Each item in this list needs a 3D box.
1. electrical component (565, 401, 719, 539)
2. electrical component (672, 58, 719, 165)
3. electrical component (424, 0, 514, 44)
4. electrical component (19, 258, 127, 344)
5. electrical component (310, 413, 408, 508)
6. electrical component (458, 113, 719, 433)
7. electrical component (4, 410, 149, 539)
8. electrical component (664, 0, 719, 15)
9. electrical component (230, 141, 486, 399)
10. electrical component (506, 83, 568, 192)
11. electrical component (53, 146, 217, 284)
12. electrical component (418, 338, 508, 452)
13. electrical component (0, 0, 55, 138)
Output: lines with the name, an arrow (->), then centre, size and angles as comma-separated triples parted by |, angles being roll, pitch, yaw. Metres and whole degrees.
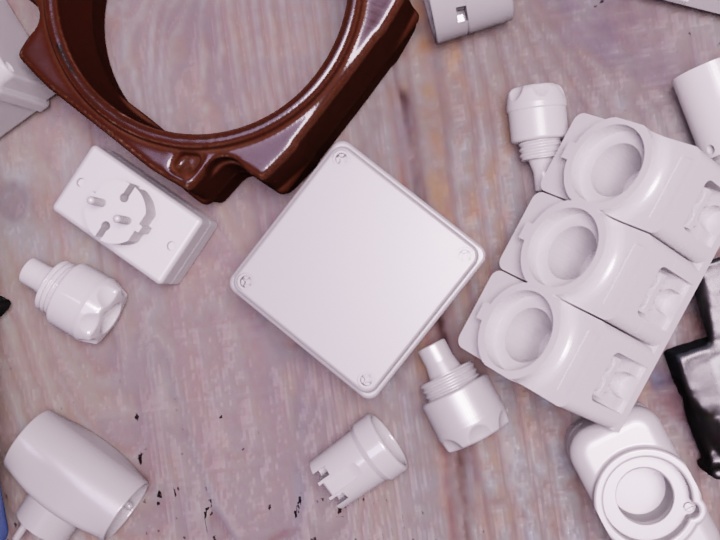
electrical component -> 0.159, 0.125, 0.607 | 0.054, 0.059, 0.095 | -28, 85, 6
electrical component -> 0.213, -0.078, 0.612 | 0.043, 0.043, 0.081 | -20, 86, 7
electrical component -> 0.061, -0.165, 0.629 | 0.047, 0.055, 0.055 | -14, 87, 4
electrical component -> -0.179, 0.015, 0.662 | 0.062, 0.043, 0.043 | 29, 93, 8
electrical component -> -0.001, 0.114, 0.638 | 0.046, 0.040, 0.040 | -36, 85, 6
electrical component -> 0.129, -0.002, 0.591 | 0.089, 0.062, 0.150 | 30, 94, 50
electrical component -> -0.183, 0.140, 0.659 | 0.077, 0.043, 0.079 | 35, 93, 7
electrical component -> 0.190, -0.185, 0.591 | 0.100, 0.099, 0.048 | 17, 78, 8
electrical component -> 0.000, 0.000, 0.632 | 0.109, 0.056, 0.108 | 39, 94, 7
electrical component -> 0.106, -0.077, 0.631 | 0.035, 0.035, 0.061 | -6, 91, 7
electrical component -> -0.140, -0.033, 0.641 | 0.083, 0.076, 0.047 | 34, 93, 7
electrical component -> 0.056, 0.071, 0.630 | 0.043, 0.043, 0.062 | -28, 84, 6
electrical component -> -0.246, -0.141, 0.656 | 0.057, 0.078, 0.113 | -33, 85, 9
